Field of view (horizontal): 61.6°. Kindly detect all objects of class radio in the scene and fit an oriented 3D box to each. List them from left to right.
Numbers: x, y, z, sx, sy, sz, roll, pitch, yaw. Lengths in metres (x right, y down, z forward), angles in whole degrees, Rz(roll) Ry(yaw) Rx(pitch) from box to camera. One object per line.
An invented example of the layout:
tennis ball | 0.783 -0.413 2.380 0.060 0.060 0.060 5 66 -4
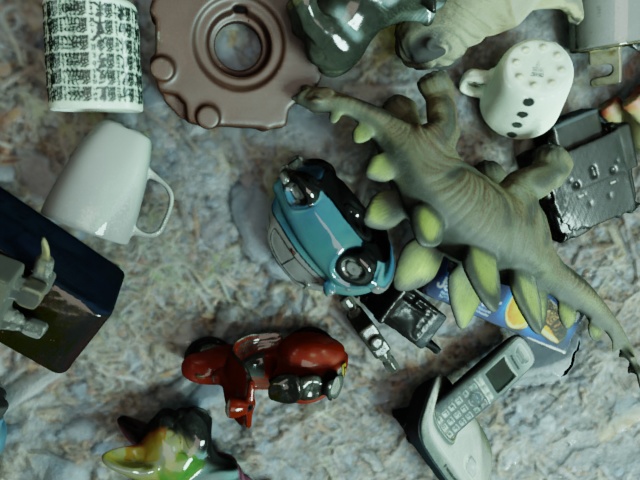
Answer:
radio | -0.295 0.010 0.481 0.229 0.131 0.073 39 93 -17

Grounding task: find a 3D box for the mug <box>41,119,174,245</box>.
mug | -0.193 -0.054 0.515 0.109 0.081 0.107 20 88 -10

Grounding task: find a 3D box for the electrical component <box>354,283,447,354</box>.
electrical component | 0.102 0.083 0.603 0.119 0.075 0.047 33 96 -26

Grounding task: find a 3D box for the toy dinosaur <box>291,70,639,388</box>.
toy dinosaur | 0.171 -0.011 0.542 0.471 0.105 0.198 29 66 -12

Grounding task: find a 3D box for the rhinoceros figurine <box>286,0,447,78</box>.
rhinoceros figurine | 0.058 -0.227 0.469 0.190 0.073 0.112 -42 105 5

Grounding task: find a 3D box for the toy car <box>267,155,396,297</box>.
toy car | -0.001 -0.002 0.555 0.103 0.109 0.161 -38 100 24

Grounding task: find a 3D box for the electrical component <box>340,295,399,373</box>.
electrical component | 0.055 0.104 0.605 0.021 0.063 0.094 -34 105 -2

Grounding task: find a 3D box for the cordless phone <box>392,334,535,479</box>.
cordless phone | 0.196 0.209 0.649 0.184 0.089 0.146 -37 106 -6

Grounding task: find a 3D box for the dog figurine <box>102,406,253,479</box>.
dog figurine | -0.150 0.286 0.587 0.219 0.108 0.191 38 96 -12

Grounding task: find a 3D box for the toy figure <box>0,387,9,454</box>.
toy figure | -0.372 0.232 0.542 0.089 0.082 0.180 32 92 -14

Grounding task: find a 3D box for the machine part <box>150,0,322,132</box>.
machine part | -0.079 -0.188 0.520 0.179 0.056 0.179 -2 102 -12

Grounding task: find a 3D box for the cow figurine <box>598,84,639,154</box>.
cow figurine | 0.435 -0.168 0.611 0.195 0.085 0.127 -42 101 -3

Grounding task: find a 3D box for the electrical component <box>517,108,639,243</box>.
electrical component | 0.297 -0.078 0.617 0.115 0.058 0.134 -25 106 -7

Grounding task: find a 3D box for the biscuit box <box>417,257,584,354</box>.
biscuit box | 0.204 0.065 0.627 0.202 0.063 0.059 22 96 -15

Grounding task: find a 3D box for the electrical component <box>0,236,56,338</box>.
electrical component | -0.251 0.027 0.405 0.102 0.045 0.078 19 125 -13

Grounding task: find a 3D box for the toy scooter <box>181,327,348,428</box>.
toy scooter | -0.050 0.142 0.557 0.184 0.135 0.075 1 101 -13

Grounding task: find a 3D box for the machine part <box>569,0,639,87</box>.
machine part | 0.301 -0.287 0.561 0.079 0.079 0.243 -10 103 -9

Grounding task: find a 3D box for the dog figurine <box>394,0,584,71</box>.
dog figurine | 0.156 -0.271 0.535 0.191 0.121 0.172 -13 71 9
